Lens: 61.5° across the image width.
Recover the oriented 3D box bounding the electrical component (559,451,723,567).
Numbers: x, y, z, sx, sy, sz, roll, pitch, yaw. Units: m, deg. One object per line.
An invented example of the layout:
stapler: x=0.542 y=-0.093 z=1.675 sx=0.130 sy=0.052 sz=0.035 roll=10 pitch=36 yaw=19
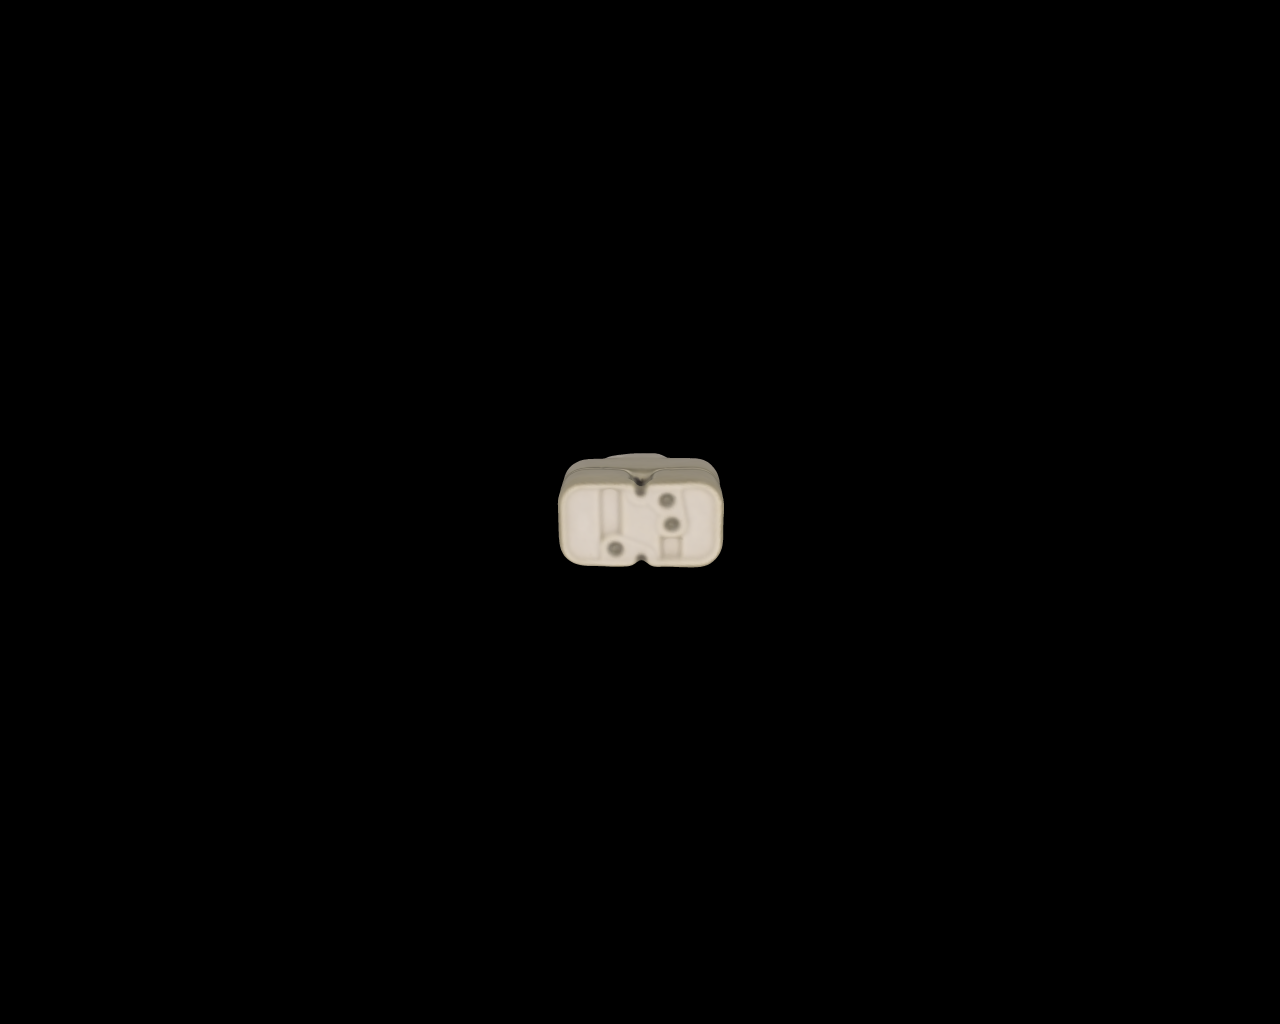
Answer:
electrical component: x=0.001 y=-0.003 z=0.650 sx=0.095 sy=0.053 sz=0.059 roll=0 pitch=21 yaw=0
